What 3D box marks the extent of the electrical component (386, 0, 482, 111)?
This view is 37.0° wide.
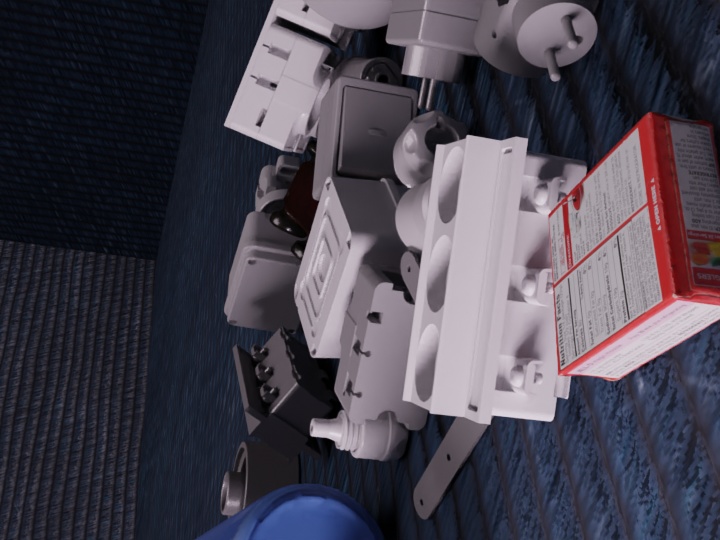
[{"bbox_3d":[0.047,-0.137,0.667,0.083,0.047,0.075,-137,56,-73],"label":"electrical component"}]

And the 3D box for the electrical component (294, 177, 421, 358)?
[{"bbox_3d":[0.000,0.000,0.740,0.078,0.057,0.113,-110,30,-47],"label":"electrical component"}]

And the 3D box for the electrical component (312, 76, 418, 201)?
[{"bbox_3d":[0.005,-0.098,0.780,0.061,0.062,0.096,146,130,-71],"label":"electrical component"}]

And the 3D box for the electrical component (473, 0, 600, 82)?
[{"bbox_3d":[0.089,-0.122,0.503,0.077,0.043,0.079,113,159,-46],"label":"electrical component"}]

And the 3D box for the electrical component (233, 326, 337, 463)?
[{"bbox_3d":[-0.065,0.102,0.927,0.063,0.079,0.121,-49,21,8],"label":"electrical component"}]

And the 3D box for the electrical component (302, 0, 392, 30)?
[{"bbox_3d":[0.003,-0.238,0.783,0.060,0.108,0.108,145,132,-62],"label":"electrical component"}]

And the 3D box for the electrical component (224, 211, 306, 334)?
[{"bbox_3d":[-0.083,0.005,1.040,0.113,0.078,0.057,114,162,-47],"label":"electrical component"}]

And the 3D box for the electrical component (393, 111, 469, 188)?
[{"bbox_3d":[0.041,-0.069,0.663,0.062,0.043,0.043,135,140,-69],"label":"electrical component"}]

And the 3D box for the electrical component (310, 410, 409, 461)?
[{"bbox_3d":[-0.001,0.104,0.696,0.035,0.061,0.035,-172,90,-76],"label":"electrical component"}]

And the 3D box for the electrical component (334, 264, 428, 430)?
[{"bbox_3d":[0.019,0.046,0.672,0.055,0.050,0.089,-131,51,-71],"label":"electrical component"}]

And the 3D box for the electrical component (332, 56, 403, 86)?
[{"bbox_3d":[0.008,-0.147,0.843,0.065,0.044,0.044,-158,76,-71],"label":"electrical component"}]

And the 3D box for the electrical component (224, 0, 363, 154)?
[{"bbox_3d":[-0.039,-0.192,0.895,0.105,0.060,0.186,-37,-29,-82],"label":"electrical component"}]

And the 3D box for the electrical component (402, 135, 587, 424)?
[{"bbox_3d":[0.063,0.006,0.493,0.079,0.063,0.121,-176,94,-76],"label":"electrical component"}]

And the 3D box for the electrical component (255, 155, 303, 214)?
[{"bbox_3d":[-0.078,-0.069,1.105,0.057,0.058,0.078,-96,20,-51],"label":"electrical component"}]

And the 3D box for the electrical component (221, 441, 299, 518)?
[{"bbox_3d":[-0.099,0.213,1.019,0.108,0.060,0.108,-172,90,-76],"label":"electrical component"}]

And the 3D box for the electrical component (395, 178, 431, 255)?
[{"bbox_3d":[0.049,-0.032,0.608,0.055,0.045,0.045,161,116,-74],"label":"electrical component"}]
